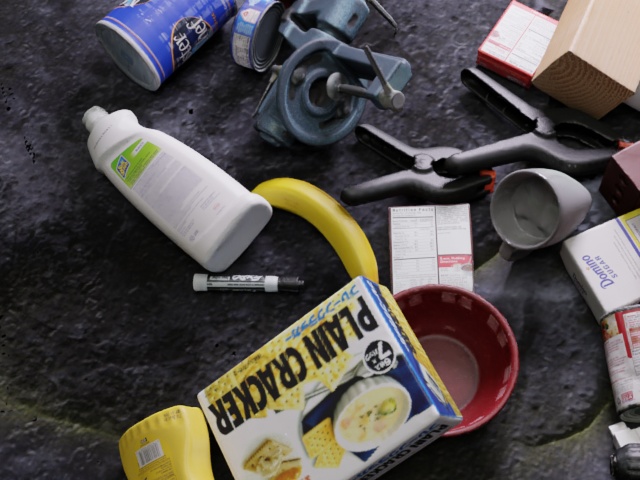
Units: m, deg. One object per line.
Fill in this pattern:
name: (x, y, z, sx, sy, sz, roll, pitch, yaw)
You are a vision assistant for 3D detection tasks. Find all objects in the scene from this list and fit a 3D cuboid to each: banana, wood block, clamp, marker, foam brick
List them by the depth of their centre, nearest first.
foam brick: (0.340, -0.063, 1.141, 0.051, 0.078, 0.053, -26, 65, -9)
marker: (-0.077, 0.047, 1.160, 0.121, 0.020, 0.020, 1, 64, 6)
banana: (-0.002, -0.016, 1.177, 0.198, 0.037, 0.070, 33, 101, 22)
clamp: (0.239, -0.109, 1.183, 0.210, 0.036, 0.164, 18, 52, 8)
clamp: (0.108, -0.083, 1.193, 0.171, 0.039, 0.120, 3, 55, -1)
wood block: (0.331, -0.252, 1.213, 0.090, 0.090, 0.206, 30, 68, -7)

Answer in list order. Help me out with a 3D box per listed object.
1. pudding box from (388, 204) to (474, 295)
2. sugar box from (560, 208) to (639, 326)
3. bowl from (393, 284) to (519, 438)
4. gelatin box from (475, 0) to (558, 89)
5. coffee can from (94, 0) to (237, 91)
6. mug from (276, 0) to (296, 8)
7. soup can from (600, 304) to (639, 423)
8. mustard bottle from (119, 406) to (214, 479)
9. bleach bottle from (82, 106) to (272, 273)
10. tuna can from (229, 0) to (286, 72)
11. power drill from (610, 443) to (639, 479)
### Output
pudding box: (0.119, 0.018, 1.145, 0.090, 0.039, 0.113, -2, 62, 6)
sugar box: (0.351, 0.012, 1.120, 0.176, 0.048, 0.093, -23, 66, -4)
bowl: (0.118, 0.128, 1.081, 0.162, 0.055, 0.162, -2, 64, 5)
gelatin box: (0.237, -0.230, 1.258, 0.073, 0.030, 0.089, 30, 70, 16)
coffee can: (-0.183, -0.262, 1.273, 0.103, 0.103, 0.140, 37, 73, 20)
mug: (-0.039, -0.335, 1.293, 0.093, 0.117, 0.081, -6, 50, 46)
soup can: (0.320, 0.123, 1.058, 0.068, 0.068, 0.102, -5, 64, 3)
mustard bottle: (-0.134, 0.264, 1.030, 0.096, 0.058, 0.192, -31, 62, 24)
bleach bottle: (-0.174, -0.076, 1.200, 0.251, 0.068, 0.102, 41, 92, 23)
tuna can: (-0.074, -0.245, 1.264, 0.034, 0.086, 0.086, 21, 68, 17)
power drill: (0.357, 0.141, 0.978, 0.184, 0.057, 0.187, 0, 70, 8)
